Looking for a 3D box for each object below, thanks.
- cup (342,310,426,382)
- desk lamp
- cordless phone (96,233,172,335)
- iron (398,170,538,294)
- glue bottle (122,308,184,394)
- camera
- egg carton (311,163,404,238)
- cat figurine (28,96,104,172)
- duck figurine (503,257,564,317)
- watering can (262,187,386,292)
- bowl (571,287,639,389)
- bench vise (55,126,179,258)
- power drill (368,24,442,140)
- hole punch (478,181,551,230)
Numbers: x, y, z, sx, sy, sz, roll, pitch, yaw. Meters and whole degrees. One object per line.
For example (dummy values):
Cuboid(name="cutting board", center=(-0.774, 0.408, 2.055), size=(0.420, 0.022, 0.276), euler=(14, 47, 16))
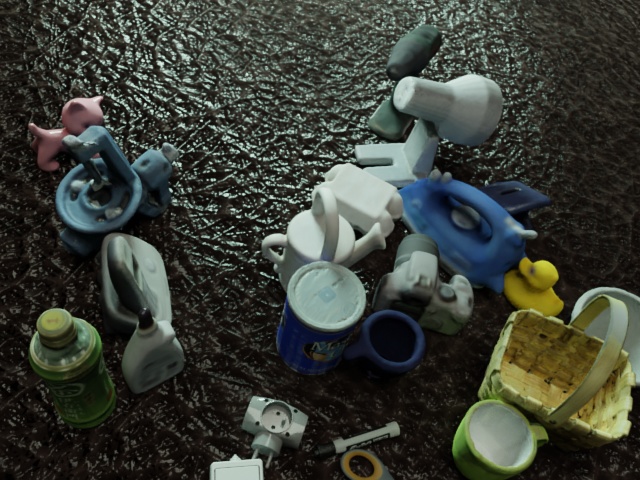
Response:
Cuboid(name="cup", center=(0.079, 0.161, 0.793), size=(0.118, 0.095, 0.091), euler=(-12, 57, -20))
Cuboid(name="desk lamp", center=(0.187, -0.194, 1.005), size=(0.203, 0.213, 0.118), euler=(-5, 55, -16))
Cuboid(name="cordless phone", center=(-0.251, 0.033, 0.757), size=(0.094, 0.185, 0.147), euler=(-9, 56, -18))
Cuboid(name="iron", center=(0.234, -0.039, 0.946), size=(0.257, 0.141, 0.119), euler=(42, 56, 18))
Cuboid(name="glue bottle", center=(-0.208, 0.130, 0.703), size=(0.078, 0.173, 0.037), euler=(-24, 62, -27))
Cuboid(name="camera", center=(0.166, 0.057, 0.885), size=(0.143, 0.101, 0.137), euler=(16, 52, 0))
Cuboid(name="egg carton", center=(0.065, -0.063, 0.972), size=(0.150, 0.069, 0.107), euler=(28, 53, 9))
Cuboid(name="cat figurine", center=(-0.404, -0.183, 0.927), size=(0.128, 0.118, 0.067), euler=(-22, 61, -26))
Cuboid(name="duck figurine", center=(0.354, 0.072, 0.925), size=(0.078, 0.086, 0.104), euler=(-34, 67, -31))
Cuboid(name="watering can", center=(0.007, 0.001, 0.833), size=(0.173, 0.194, 0.100), euler=(-19, 60, -24))
Cuboid(name="bowl", center=(0.457, 0.161, 0.890), size=(0.167, 0.075, 0.167), euler=(6, 53, -8))
Cuboid(name="bench vise", center=(-0.299, -0.100, 0.824), size=(0.121, 0.220, 0.207), euler=(22, 52, 4))
Cuboid(name="power drill", center=(0.158, -0.297, 1.078), size=(0.075, 0.208, 0.230), euler=(26, 53, 8))
Cuboid(name="hole punch", center=(0.334, -0.066, 1.020), size=(0.109, 0.091, 0.101), euler=(-14, 58, -21))
